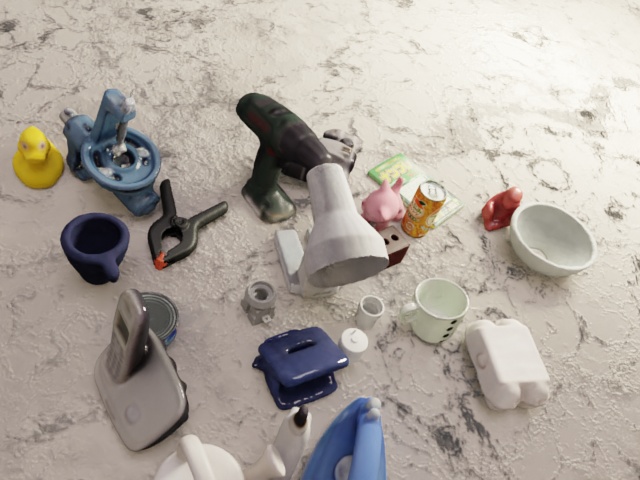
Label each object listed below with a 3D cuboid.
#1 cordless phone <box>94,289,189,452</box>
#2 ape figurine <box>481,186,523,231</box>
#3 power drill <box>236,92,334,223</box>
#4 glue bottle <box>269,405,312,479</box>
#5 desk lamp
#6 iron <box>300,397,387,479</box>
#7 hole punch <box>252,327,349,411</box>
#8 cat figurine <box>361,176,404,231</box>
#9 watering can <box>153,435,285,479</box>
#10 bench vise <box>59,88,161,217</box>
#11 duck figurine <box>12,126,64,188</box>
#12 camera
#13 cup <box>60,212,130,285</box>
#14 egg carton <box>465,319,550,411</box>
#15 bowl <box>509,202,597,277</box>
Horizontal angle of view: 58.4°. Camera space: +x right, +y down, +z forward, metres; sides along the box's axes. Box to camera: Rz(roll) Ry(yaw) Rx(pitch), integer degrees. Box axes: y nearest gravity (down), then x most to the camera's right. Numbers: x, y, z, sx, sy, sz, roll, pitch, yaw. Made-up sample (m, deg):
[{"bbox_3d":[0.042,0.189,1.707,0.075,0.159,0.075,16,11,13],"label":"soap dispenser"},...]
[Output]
[{"bbox_3d":[-0.216,0.156,0.694,0.094,0.185,0.147,-23,60,-31],"label":"cordless phone"},{"bbox_3d":[0.361,-0.067,1.115,0.078,0.092,0.076,22,48,2],"label":"ape figurine"},{"bbox_3d":[-0.069,-0.131,0.964,0.076,0.208,0.229,-23,61,-31],"label":"power drill"},{"bbox_3d":[-0.034,0.238,0.686,0.037,0.173,0.078,20,48,2],"label":"glue bottle"},{"bbox_3d":[0.008,0.003,0.870,0.118,0.213,0.203,-6,53,-20],"label":"desk lamp"},{"bbox_3d":[0.042,0.280,0.695,0.118,0.141,0.258,18,48,-1],"label":"iron"},{"bbox_3d":[-0.029,0.168,0.802,0.109,0.091,0.101,-14,56,-26],"label":"hole punch"},{"bbox_3d":[0.116,-0.066,1.025,0.067,0.118,0.128,32,50,12],"label":"cat figurine"},{"bbox_3d":[-0.125,0.270,0.618,0.100,0.194,0.173,41,52,19],"label":"watering can"},{"bbox_3d":[-0.343,-0.157,0.897,0.207,0.220,0.121,24,48,4],"label":"bench vise"},{"bbox_3d":[-0.468,-0.149,0.943,0.078,0.086,0.104,-6,53,-21],"label":"duck figurine"},{"bbox_3d":[-0.002,-0.157,1.078,0.137,0.101,0.143,17,48,-1],"label":"camera"},{"bbox_3d":[-0.317,0.031,0.830,0.092,0.095,0.117,-22,60,-30],"label":"cup"},{"bbox_3d":[0.287,0.192,0.890,0.107,0.069,0.150,0,51,-16],"label":"egg carton"},{"bbox_3d":[0.425,0.011,1.080,0.167,0.075,0.167,8,49,-10],"label":"bowl"}]
